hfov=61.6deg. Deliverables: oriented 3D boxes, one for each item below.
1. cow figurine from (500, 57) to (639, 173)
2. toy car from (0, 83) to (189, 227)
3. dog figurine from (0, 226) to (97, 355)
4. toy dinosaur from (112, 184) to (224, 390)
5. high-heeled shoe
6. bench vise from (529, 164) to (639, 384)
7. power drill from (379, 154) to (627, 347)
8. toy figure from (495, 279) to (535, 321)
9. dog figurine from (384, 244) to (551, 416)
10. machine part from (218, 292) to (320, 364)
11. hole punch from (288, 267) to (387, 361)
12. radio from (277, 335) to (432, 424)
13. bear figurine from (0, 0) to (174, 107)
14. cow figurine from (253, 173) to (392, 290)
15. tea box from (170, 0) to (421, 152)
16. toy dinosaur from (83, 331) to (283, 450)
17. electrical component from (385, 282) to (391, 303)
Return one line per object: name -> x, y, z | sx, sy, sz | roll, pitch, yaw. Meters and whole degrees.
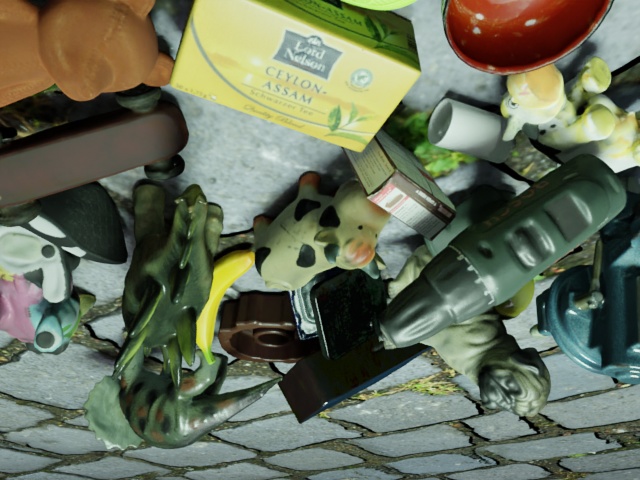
cow figurine -> 0.212, -0.108, 0.471 | 0.167, 0.068, 0.098 | 19, 166, -22
toy car -> -0.219, -0.078, 0.481 | 0.202, 0.053, 0.089 | -20, 132, -10
dog figurine -> -0.357, 0.063, 0.698 | 0.108, 0.191, 0.219 | 4, 179, -11
toy dinosaur -> -0.162, 0.046, 0.581 | 0.105, 0.198, 0.471 | 7, 147, -15
high-heeled shoe -> -0.320, -0.039, 0.565 | 0.145, 0.086, 0.248 | -5, 141, 13
bench vise -> 0.301, 0.052, 0.593 | 0.129, 0.223, 0.240 | 3, 157, -7
power drill -> 0.148, 0.005, 0.508 | 0.232, 0.086, 0.207 | -35, 176, 7
toy figure -> 0.217, 0.086, 0.728 | 0.082, 0.089, 0.180 | 1, 144, -28
dog figurine -> 0.186, 0.091, 0.622 | 0.121, 0.172, 0.191 | -15, -156, -40
machine part -> -0.073, 0.140, 0.839 | 0.179, 0.056, 0.179 | 1, 146, 0
hole punch -> 0.021, 0.077, 0.697 | 0.116, 0.142, 0.092 | -23, -160, -30
radio -> 0.058, 0.179, 0.790 | 0.229, 0.073, 0.131 | -18, 159, -32
bear figurine -> -0.212, -0.125, 0.389 | 0.196, 0.132, 0.120 | 2, 151, -4
cow figurine -> -0.001, -0.002, 0.573 | 0.085, 0.127, 0.195 | 22, 142, -32
tea box -> -0.019, -0.144, 0.418 | 0.169, 0.068, 0.098 | 15, 143, -19
toy dinosaur -> -0.237, 0.257, 0.846 | 0.405, 0.192, 0.131 | 2, 165, 43
electrical component -> 0.067, 0.092, 0.777 | 0.102, 0.045, 0.078 | -11, 142, 16
